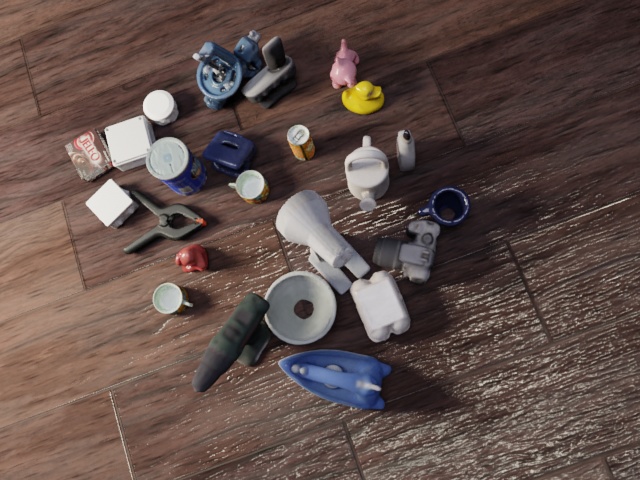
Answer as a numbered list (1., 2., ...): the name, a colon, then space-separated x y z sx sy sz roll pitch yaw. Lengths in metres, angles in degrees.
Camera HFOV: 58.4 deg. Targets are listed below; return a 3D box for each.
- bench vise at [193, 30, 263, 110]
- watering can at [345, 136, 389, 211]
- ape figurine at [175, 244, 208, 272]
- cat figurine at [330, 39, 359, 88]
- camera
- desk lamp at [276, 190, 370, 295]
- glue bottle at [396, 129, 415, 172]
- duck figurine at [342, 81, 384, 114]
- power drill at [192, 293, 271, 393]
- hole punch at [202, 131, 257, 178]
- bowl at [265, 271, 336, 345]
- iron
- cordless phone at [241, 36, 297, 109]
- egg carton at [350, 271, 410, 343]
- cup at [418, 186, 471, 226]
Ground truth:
1. bench vise: -0.234 -0.440 1.385 0.121 0.220 0.207 20 82 10
2. watering can: 0.110 -0.154 1.303 0.101 0.194 0.173 -23 77 2
3. ape figurine: -0.307 0.044 1.362 0.077 0.092 0.076 31 84 12
4. cat figurine: 0.059 -0.427 1.403 0.067 0.118 0.128 1 79 7
5. camera: 0.195 0.019 1.307 0.136 0.101 0.143 12 80 9
6. desk lamp: 0.012 0.005 1.272 0.118 0.213 0.203 -43 77 -3
7. glue bottle: 0.197 -0.218 1.317 0.037 0.173 0.078 -12 77 4
8. duck figurine: 0.105 -0.358 1.400 0.104 0.086 0.077 3 79 7
9. power drill: -0.180 0.227 1.252 0.075 0.208 0.230 29 83 11
10. hole punch: -0.222 -0.218 1.406 0.108 0.091 0.101 19 81 10
11. bowl: -0.041 0.158 1.319 0.167 0.075 0.167 -1 79 6
12. iron: 0.021 0.297 1.249 0.258 0.141 0.119 10 80 8
13. cordless phone: -0.134 -0.414 1.387 0.147 0.185 0.094 -44 77 -3
14. egg carton: 0.138 0.150 1.303 0.107 0.069 0.150 -23 77 1
15. cup: 0.281 -0.066 1.317 0.117 0.095 0.091 -12 77 4
